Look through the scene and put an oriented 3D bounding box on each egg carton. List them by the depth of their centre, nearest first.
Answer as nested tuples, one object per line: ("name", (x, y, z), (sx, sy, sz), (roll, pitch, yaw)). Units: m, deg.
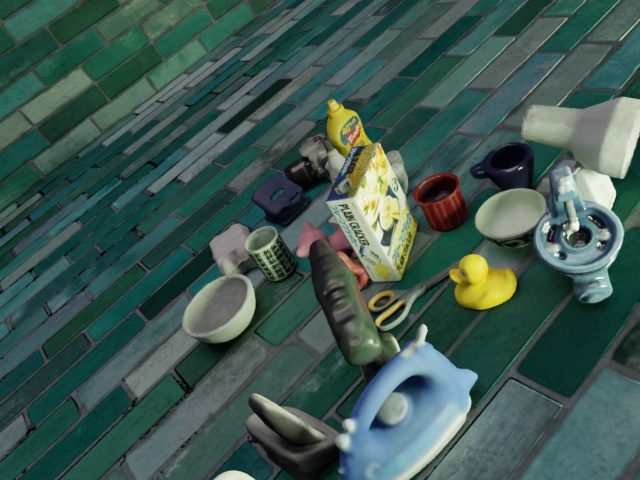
("egg carton", (-0.200, 0.026, 1.352), (0.107, 0.070, 0.150), (-35, 34, -4))

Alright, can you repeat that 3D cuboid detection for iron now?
("iron", (0.095, 0.240, 0.790), (0.259, 0.142, 0.118), (-45, 36, -18))

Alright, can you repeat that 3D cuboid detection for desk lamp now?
("desk lamp", (0.422, -0.131, 0.932), (0.202, 0.214, 0.118), (6, 50, 42))

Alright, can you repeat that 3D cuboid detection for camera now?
("camera", (-0.028, -0.203, 1.474), (0.137, 0.101, 0.143), (-29, 34, 5))

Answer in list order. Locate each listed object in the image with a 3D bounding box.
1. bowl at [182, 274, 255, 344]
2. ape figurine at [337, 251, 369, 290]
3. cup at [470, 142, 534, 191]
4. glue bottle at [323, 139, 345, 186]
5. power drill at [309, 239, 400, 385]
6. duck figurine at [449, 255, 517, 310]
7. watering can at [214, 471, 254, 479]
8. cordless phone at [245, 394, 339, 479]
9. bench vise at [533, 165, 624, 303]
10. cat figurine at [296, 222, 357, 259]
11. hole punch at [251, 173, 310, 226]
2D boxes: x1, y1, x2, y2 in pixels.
("bowl", (-0.196, 0.154, 1.184), (0.167, 0.075, 0.167), (-21, 36, 16))
("ape figurine", (0.048, 0.061, 1.094), (0.077, 0.092, 0.076), (-17, 37, 21))
("cup", (0.350, -0.118, 1.078), (0.117, 0.095, 0.091), (-14, 38, 24))
("glue bottle", (0.047, -0.157, 1.294), (0.077, 0.174, 0.037), (-3, 44, 36))
("power drill", (0.056, 0.128, 0.901), (0.075, 0.209, 0.229), (-29, 34, 5))
("duck figurine", (0.262, 0.059, 0.935), (0.104, 0.086, 0.077), (-14, 38, 24))
("watering can", (-0.081, 0.365, 0.725), (0.172, 0.195, 0.101), (-16, 38, 22))
("cordless phone", (-0.062, 0.265, 0.844), (0.147, 0.185, 0.094), (10, 52, 45))
("bench vise", (0.361, -0.038, 0.859), (0.121, 0.220, 0.207), (-28, 35, 7))
("cat figurine", (0.011, 0.004, 1.171), (0.128, 0.118, 0.067), (-34, 34, -3))
("hole punch", (-0.097, -0.103, 1.413), (0.100, 0.091, 0.109), (18, 58, 48))
